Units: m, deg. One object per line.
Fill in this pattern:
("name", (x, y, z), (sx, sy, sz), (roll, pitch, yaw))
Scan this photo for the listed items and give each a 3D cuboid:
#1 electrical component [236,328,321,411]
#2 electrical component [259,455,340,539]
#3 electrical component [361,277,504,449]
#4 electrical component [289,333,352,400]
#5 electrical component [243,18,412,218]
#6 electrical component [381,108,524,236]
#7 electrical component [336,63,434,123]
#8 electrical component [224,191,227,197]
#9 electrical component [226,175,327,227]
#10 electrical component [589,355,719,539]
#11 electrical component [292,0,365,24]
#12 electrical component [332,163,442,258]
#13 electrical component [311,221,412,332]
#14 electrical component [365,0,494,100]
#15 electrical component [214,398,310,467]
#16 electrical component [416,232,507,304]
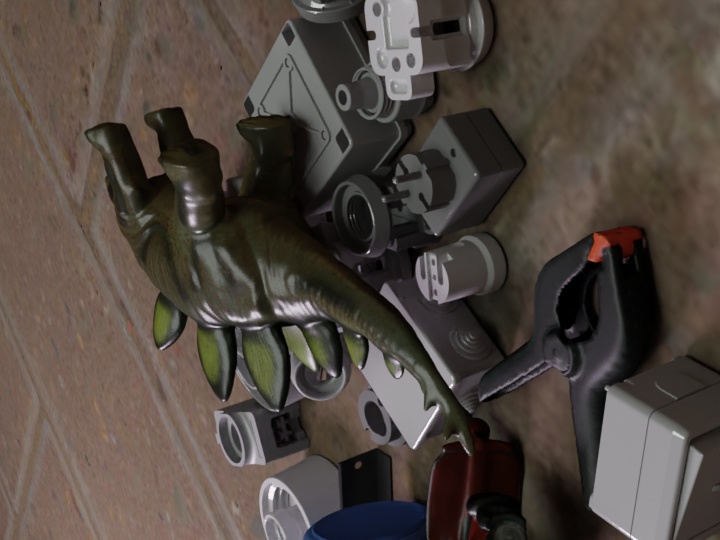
("electrical component", (-0.076, 0.072, 0.954), (0.099, 0.064, 0.099), (43, 150, 33))
("electrical component", (-0.050, 0.227, 0.961), (0.108, 0.060, 0.108), (31, 128, 48))
("electrical component", (0.046, 0.060, 0.745), (0.099, 0.048, 0.099), (56, 144, 27))
("electrical component", (-0.031, 0.073, 0.855), (0.055, 0.066, 0.048), (-94, 1, -70))
("electrical component", (-0.026, -0.111, 0.777), (0.108, 0.056, 0.108), (64, 147, 16))
("electrical component", (0.048, -0.056, 0.663), (0.047, 0.077, 0.065), (60, 146, 21))
("electrical component", (0.014, -0.117, 0.703), (0.043, 0.062, 0.043), (30, 128, 49))
("electrical component", (-0.118, -0.033, 0.967), (0.079, 0.044, 0.077), (23, 123, 53))
("electrical component", (-0.066, -0.032, 0.869), (0.061, 0.062, 0.096), (15, 116, 55))
("electrical component", (0.166, 0.105, 0.563), (0.061, 0.062, 0.096), (33, 130, 48))
("electrical component", (-0.021, -0.202, 0.716), (0.058, 0.078, 0.057), (41, 154, 41))
("electrical component", (0.018, -0.041, 0.736), (0.078, 0.057, 0.058), (22, 122, 52))
("electrical component", (0.000, 0.000, 0.783), (0.058, 0.057, 0.078), (-15, 91, 59))
("electrical component", (0.043, -0.146, 0.650), (0.058, 0.057, 0.078), (14, 115, 55))
("electrical component", (-0.097, 0.150, 1.005), (0.089, 0.056, 0.050), (-10, 95, 59))
("electrical component", (0.064, 0.000, 0.692), (0.040, 0.046, 0.040), (31, 128, 49))
